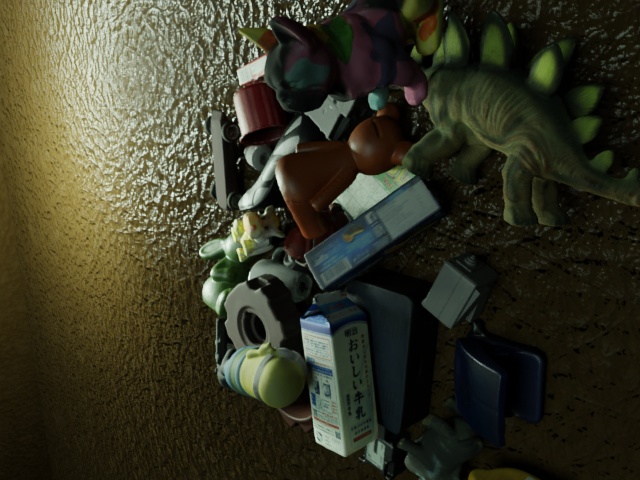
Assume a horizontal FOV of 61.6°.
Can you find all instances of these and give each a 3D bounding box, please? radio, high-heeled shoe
[{"bbox_3d":[0.104,0.166,0.833,0.131,0.073,0.229,20,114,43],"label":"radio"},{"bbox_3d":[-0.083,-0.132,0.944,0.249,0.086,0.145,-9,87,47],"label":"high-heeled shoe"}]

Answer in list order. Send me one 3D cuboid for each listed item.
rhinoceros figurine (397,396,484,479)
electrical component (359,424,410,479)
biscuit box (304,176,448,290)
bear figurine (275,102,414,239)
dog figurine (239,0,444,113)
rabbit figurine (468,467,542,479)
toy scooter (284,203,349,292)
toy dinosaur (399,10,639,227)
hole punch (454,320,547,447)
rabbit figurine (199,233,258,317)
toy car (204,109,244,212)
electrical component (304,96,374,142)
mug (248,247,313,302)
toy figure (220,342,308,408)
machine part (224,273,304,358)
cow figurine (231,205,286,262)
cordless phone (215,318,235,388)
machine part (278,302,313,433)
[{"bbox_3d":[0.180,0.320,0.799,0.112,0.073,0.190,41,132,26],"label":"rhinoceros figurine"},{"bbox_3d":[0.107,0.329,0.895,0.075,0.048,0.119,17,113,43],"label":"electrical component"},{"bbox_3d":[0.077,-0.006,0.752,0.203,0.062,0.059,-35,74,16],"label":"biscuit box"},{"bbox_3d":[0.039,-0.103,0.770,0.131,0.196,0.120,63,-175,-62],"label":"bear figurine"},{"bbox_3d":[0.025,-0.227,0.599,0.109,0.219,0.191,19,101,52],"label":"dog figurine"},{"bbox_3d":[0.254,0.399,0.716,0.163,0.122,0.173,4,123,49],"label":"rabbit figurine"},{"bbox_3d":[-0.002,-0.003,0.879,0.184,0.075,0.135,29,115,59],"label":"toy scooter"},{"bbox_3d":[0.186,-0.157,0.631,0.472,0.105,0.198,38,119,40],"label":"toy dinosaur"},{"bbox_3d":[0.221,0.191,0.706,0.116,0.092,0.142,13,114,48],"label":"hole punch"},{"bbox_3d":[-0.165,0.051,1.081,0.159,0.121,0.170,30,104,46],"label":"rabbit figurine"},{"bbox_3d":[-0.183,-0.154,1.058,0.089,0.053,0.201,28,125,51],"label":"toy car"},{"bbox_3d":[0.031,-0.227,0.805,0.115,0.058,0.134,48,132,24],"label":"electrical component"},{"bbox_3d":[-0.063,0.069,0.988,0.107,0.080,0.109,7,71,40],"label":"mug"},{"bbox_3d":[-0.090,0.210,0.832,0.180,0.082,0.089,-12,63,47],"label":"toy figure"},{"bbox_3d":[-0.098,0.149,0.930,0.180,0.056,0.179,15,111,43],"label":"machine part"},{"bbox_3d":[-0.099,-0.014,0.946,0.167,0.098,0.068,144,109,-71],"label":"cow figurine"},{"bbox_3d":[-0.186,0.260,1.144,0.184,0.089,0.147,111,158,-44],"label":"cordless phone"},{"bbox_3d":[-0.032,0.232,0.988,0.201,0.087,0.201,49,131,26],"label":"machine part"}]
